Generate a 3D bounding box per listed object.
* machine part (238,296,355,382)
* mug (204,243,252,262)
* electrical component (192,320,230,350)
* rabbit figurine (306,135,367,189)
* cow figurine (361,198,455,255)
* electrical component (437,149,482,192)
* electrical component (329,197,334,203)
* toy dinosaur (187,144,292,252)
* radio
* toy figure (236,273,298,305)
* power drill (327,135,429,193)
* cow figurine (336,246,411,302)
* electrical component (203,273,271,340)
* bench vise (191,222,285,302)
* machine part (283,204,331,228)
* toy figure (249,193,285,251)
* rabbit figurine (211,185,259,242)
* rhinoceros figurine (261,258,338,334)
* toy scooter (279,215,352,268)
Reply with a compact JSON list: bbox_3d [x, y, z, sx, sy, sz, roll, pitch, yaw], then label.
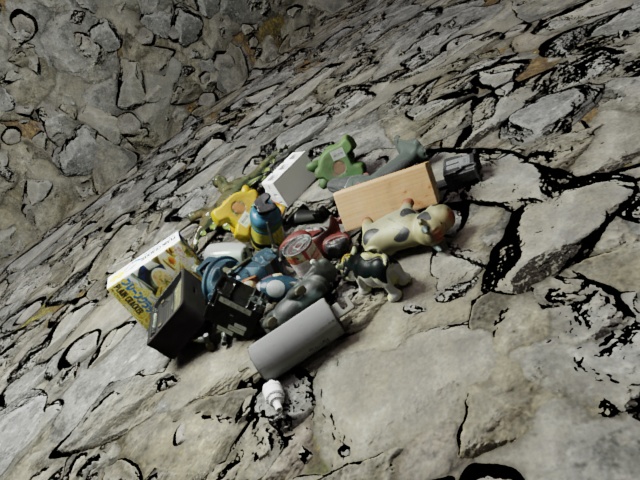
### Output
[{"bbox_3d":[-0.041,0.181,0.976,0.243,0.079,0.079,-32,28,-1],"label":"machine part"},{"bbox_3d":[-0.227,0.041,1.389,0.107,0.080,0.109,-5,22,25],"label":"mug"},{"bbox_3d":[-0.233,0.196,1.175,0.078,0.045,0.102,-25,29,17],"label":"electrical component"},{"bbox_3d":[0.052,-0.206,1.481,0.159,0.121,0.170,-32,10,16],"label":"rabbit figurine"},{"bbox_3d":[0.173,-0.018,1.061,0.195,0.085,0.127,-22,34,26],"label":"cow figurine"},{"bbox_3d":[0.294,-0.147,1.182,0.119,0.047,0.075,-14,33,28],"label":"electrical component"},{"bbox_3d":[0.068,-0.127,1.402,0.094,0.021,0.063,-22,30,20],"label":"electrical component"},{"bbox_3d":[-0.254,-0.136,1.662,0.199,0.105,0.471,8,57,40],"label":"toy dinosaur"},{"bbox_3d":[-0.329,0.165,1.236,0.131,0.073,0.230,-49,20,4],"label":"radio"},{"bbox_3d":[-0.121,0.102,1.139,0.155,0.057,0.064,0,54,-1],"label":"toy figure"},{"bbox_3d":[0.148,-0.169,1.318,0.207,0.085,0.232,-38,34,-20],"label":"power drill"},{"bbox_3d":[0.085,0.054,1.026,0.168,0.098,0.068,10,56,51],"label":"cow figurine"},{"bbox_3d":[-0.174,0.143,1.107,0.134,0.115,0.058,-60,1,45],"label":"electrical component"},{"bbox_3d":[-0.208,0.071,1.268,0.241,0.128,0.223,9,50,41],"label":"bench vise"},{"bbox_3d":[-0.037,-0.065,1.396,0.139,0.039,0.084,-2,32,46],"label":"machine part"},{"bbox_3d":[-0.133,-0.038,1.314,0.089,0.180,0.082,-4,59,2],"label":"toy figure"},{"bbox_3d":[-0.215,-0.071,1.471,0.173,0.122,0.162,108,-174,-71],"label":"rabbit figurine"},{"bbox_3d":[-0.035,0.119,1.062,0.190,0.073,0.112,-49,9,-6],"label":"rhinoceros figurine"},{"bbox_3d":[-0.003,-0.004,1.227,0.184,0.075,0.135,-10,36,29],"label":"toy scooter"}]
